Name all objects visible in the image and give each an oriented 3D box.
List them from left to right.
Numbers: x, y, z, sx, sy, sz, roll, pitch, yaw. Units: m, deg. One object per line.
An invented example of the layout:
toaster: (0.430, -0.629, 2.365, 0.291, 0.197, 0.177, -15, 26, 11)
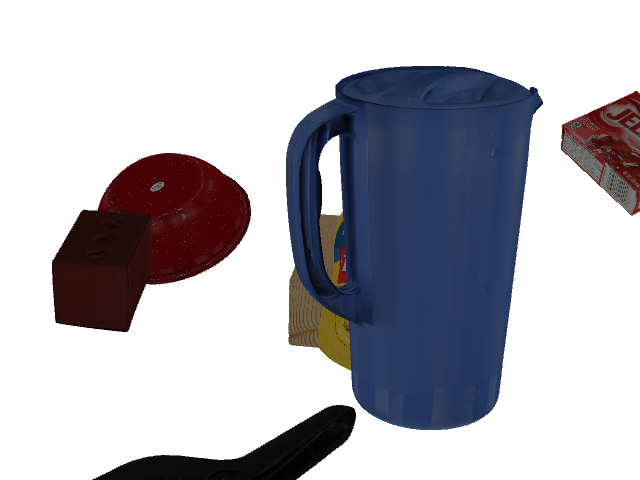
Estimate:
foam brick: (-0.152, 0.020, 0.750, 0.053, 0.051, 0.078, 5, 29, 1)
bowl: (-0.151, -0.034, 1.026, 0.162, 0.162, 0.055, 0, -44, 12)
clamp: (-0.046, 0.138, 0.572, 0.209, 0.036, 0.165, -1, 19, -13)
wood block: (0.021, 0.047, 1.313, 0.091, 0.090, 0.206, 4, 23, 6)
mustard bottle: (0.052, 0.021, 0.937, 0.058, 0.192, 0.096, -9, 24, -45)
pitcher: (0.066, 0.006, 0.741, 0.149, 0.243, 0.144, 6, 21, 17)
gelatin box: (0.238, -0.068, 0.808, 0.073, 0.030, 0.089, -24, 51, -16)
